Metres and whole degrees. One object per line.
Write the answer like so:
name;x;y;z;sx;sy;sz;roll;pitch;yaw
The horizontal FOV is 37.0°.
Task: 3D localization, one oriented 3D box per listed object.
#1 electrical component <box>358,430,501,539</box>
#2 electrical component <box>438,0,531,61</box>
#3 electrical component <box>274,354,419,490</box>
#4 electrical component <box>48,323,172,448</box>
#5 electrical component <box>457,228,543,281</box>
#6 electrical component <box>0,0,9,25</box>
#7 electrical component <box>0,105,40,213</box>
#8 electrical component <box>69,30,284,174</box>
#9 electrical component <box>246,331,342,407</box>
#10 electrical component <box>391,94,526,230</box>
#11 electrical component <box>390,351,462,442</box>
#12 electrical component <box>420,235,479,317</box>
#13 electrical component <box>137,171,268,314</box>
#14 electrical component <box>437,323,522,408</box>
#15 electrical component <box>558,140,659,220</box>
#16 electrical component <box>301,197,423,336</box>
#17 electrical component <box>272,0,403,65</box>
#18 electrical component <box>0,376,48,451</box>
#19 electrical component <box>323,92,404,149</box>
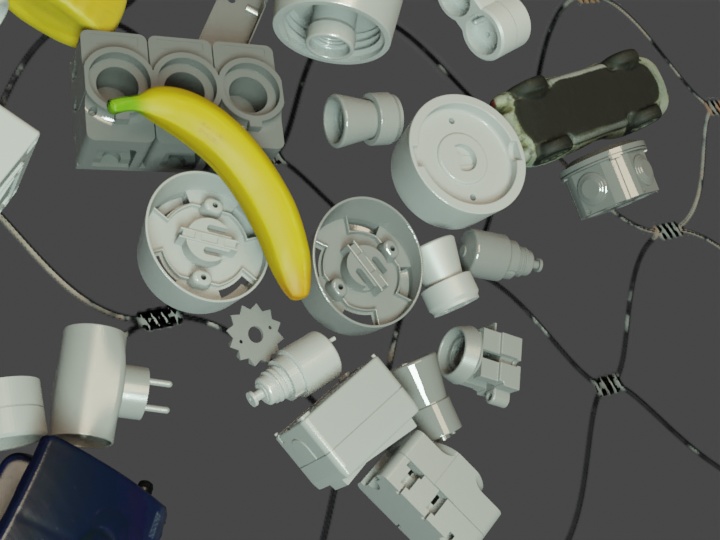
electrical component;0.054;0.168;0.803;0.089;0.050;0.055;46;60;-2
electrical component;0.113;-0.266;0.997;0.074;0.052;0.138;-32;86;-30
electrical component;-0.003;0.111;0.793;0.096;0.062;0.061;-39;89;-31
electrical component;-0.169;0.082;0.740;0.079;0.043;0.077;11;66;-20
electrical component;0.118;-0.010;0.907;0.078;0.040;0.040;10;67;-20
electrical component;-0.295;-0.198;0.791;0.055;0.045;0.045;37;60;-7
electrical component;-0.270;-0.048;0.708;0.056;0.109;0.108;35;60;-11
electrical component;-0.140;-0.127;0.824;0.150;0.062;0.089;0;71;-24
electrical component;-0.050;0.077;0.798;0.078;0.040;0.040;-30;85;-30
electrical component;0.078;-0.086;0.906;0.108;0.060;0.108;9;67;-21
electrical component;0.052;0.101;0.834;0.044;0.044;0.065;-21;85;-29
electrical component;0.067;0.005;0.876;0.045;0.045;0.055;-20;80;-29
electrical component;-0.116;-0.018;0.791;0.099;0.064;0.099;9;67;-21
electrical component;0.096;0.072;0.863;0.055;0.048;0.066;19;64;-25
electrical component;0.223;-0.081;0.960;0.080;0.080;0.051;-17;84;-29
electrical component;0.000;0.000;0.836;0.099;0.064;0.099;9;67;-21
electrical component;-0.021;-0.209;0.886;0.108;0.108;0.060;15;71;-19
electrical component;-0.275;0.082;0.687;0.138;0.052;0.073;-6;73;-26
electrical component;0.003;-0.125;0.897;0.055;0.045;0.045;-7;74;-26
